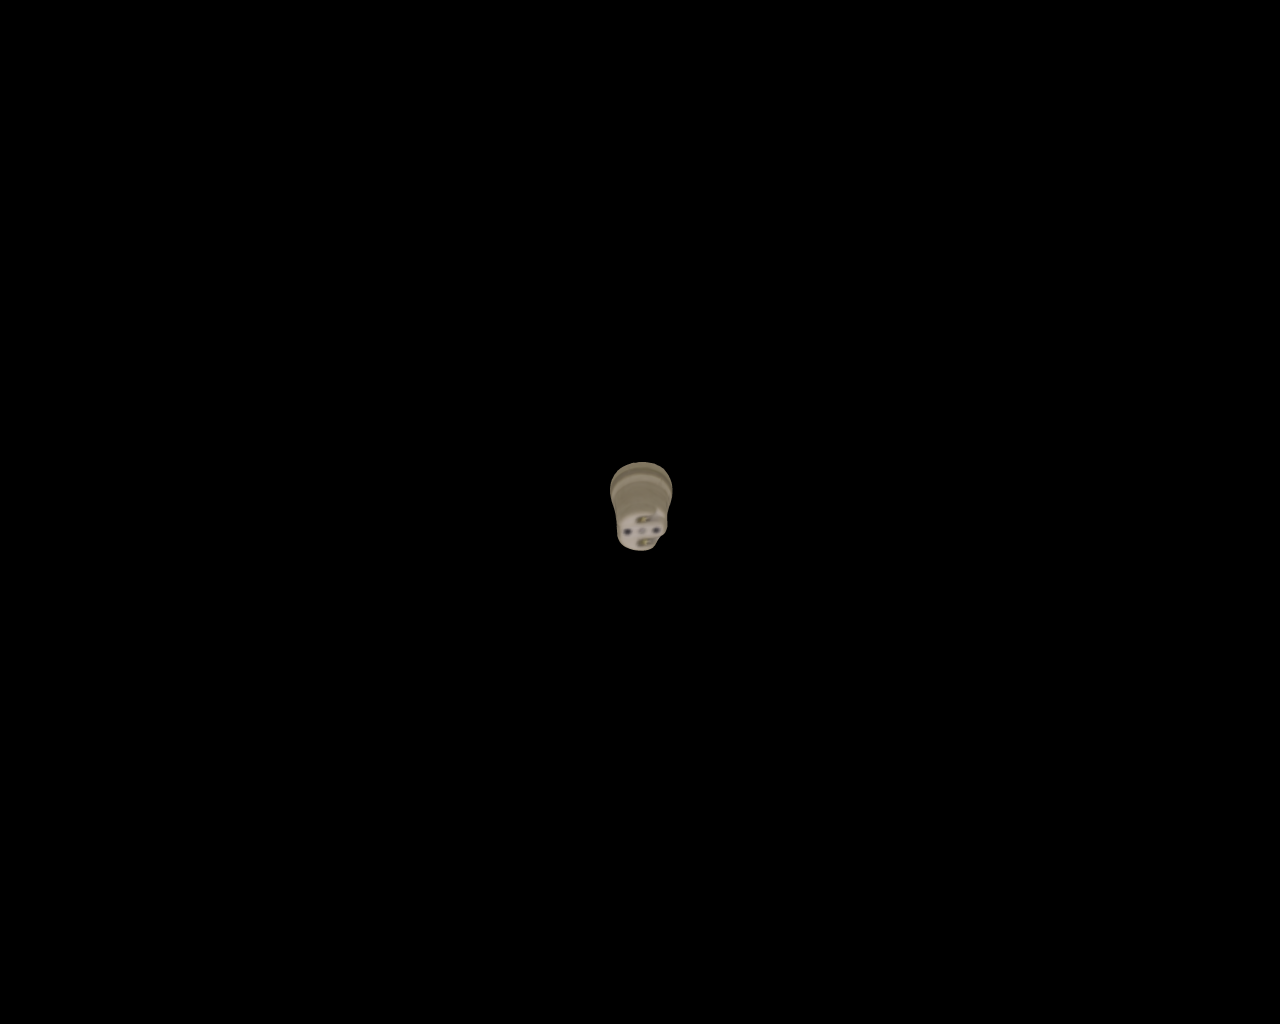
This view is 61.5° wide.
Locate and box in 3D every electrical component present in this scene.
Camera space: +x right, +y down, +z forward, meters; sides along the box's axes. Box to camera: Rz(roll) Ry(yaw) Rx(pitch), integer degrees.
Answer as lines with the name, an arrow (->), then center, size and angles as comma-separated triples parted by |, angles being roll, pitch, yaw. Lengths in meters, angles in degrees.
electrical component -> 0.001, -0.003, 0.650 | 0.040, 0.040, 0.046 | 0, 39, 0
